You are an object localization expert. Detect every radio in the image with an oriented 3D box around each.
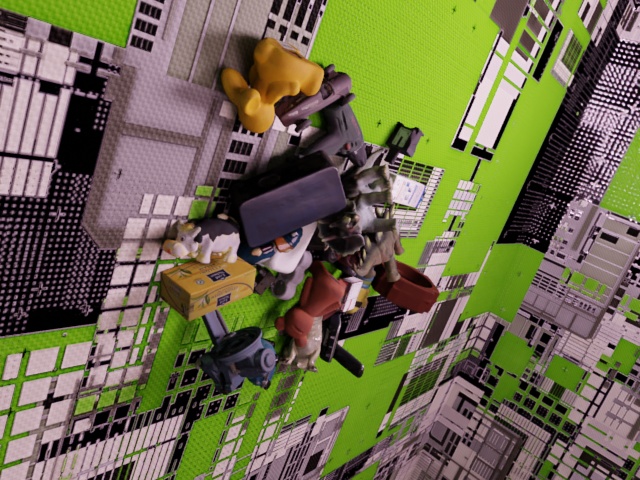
[{"bbox_3d":[-0.066,-0.087,1.117,0.230,0.073,0.130,-24,137,-10],"label":"radio"}]

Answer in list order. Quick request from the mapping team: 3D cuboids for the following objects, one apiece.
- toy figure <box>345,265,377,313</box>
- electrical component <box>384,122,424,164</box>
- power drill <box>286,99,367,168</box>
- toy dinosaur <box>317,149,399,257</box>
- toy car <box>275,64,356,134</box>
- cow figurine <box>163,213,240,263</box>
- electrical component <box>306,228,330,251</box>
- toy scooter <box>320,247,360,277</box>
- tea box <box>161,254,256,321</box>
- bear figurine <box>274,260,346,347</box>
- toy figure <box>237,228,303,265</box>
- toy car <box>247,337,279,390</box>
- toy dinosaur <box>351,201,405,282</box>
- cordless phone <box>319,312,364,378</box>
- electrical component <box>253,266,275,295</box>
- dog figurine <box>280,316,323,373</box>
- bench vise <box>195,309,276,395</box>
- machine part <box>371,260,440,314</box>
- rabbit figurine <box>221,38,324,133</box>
[{"bbox_3d":[0.107,0.133,1.607,0.089,0.082,0.180,5,116,-44],"label":"toy figure"},{"bbox_3d":[0.223,-0.255,1.462,0.047,0.075,0.119,28,87,-58],"label":"electrical component"},{"bbox_3d":[0.026,-0.196,1.232,0.207,0.086,0.231,-44,143,-18],"label":"power drill"},{"bbox_3d":[0.087,-0.099,1.318,0.405,0.192,0.131,-86,164,-57],"label":"toy dinosaur"},{"bbox_3d":[-0.008,-0.291,1.095,0.202,0.053,0.089,-37,98,-32],"label":"toy car"},{"bbox_3d":[-0.224,-0.007,1.042,0.167,0.068,0.098,4,106,-59],"label":"cow figurine"},{"bbox_3d":[-0.004,-0.005,1.331,0.045,0.102,0.078,56,45,-61],"label":"electrical component"},{"bbox_3d":[0.079,0.019,1.484,0.135,0.075,0.183,-61,145,-6],"label":"toy scooter"},{"bbox_3d":[-0.225,0.087,1.089,0.169,0.098,0.068,-22,132,-47],"label":"tea box"},{"bbox_3d":[-0.025,0.169,1.399,0.196,0.120,0.132,-50,-168,9],"label":"bear figurine"},{"bbox_3d":[-0.107,0.011,1.172,0.154,0.064,0.057,-17,130,0],"label":"toy figure"},{"bbox_3d":[-0.166,0.298,1.324,0.103,0.162,0.109,19,93,-14],"label":"toy car"},{"bbox_3d":[0.152,0.010,1.433,0.471,0.105,0.198,-62,143,-60],"label":"toy dinosaur"},{"bbox_3d":[0.064,0.313,1.589,0.089,0.184,0.146,-13,125,-45],"label":"cordless phone"},{"bbox_3d":[-0.139,0.102,1.290,0.063,0.021,0.093,-51,148,-14],"label":"electrical component"},{"bbox_3d":[-0.039,0.264,1.507,0.172,0.121,0.190,145,-38,-68],"label":"dog figurine"},{"bbox_3d":[-0.211,0.218,1.176,0.129,0.224,0.240,-36,111,-40],"label":"bench vise"},{"bbox_3d":[0.254,0.137,1.669,0.201,0.201,0.087,22,105,-13],"label":"machine part"},{"bbox_3d":[-0.097,-0.267,0.976,0.162,0.122,0.173,-20,150,-55],"label":"rabbit figurine"}]
